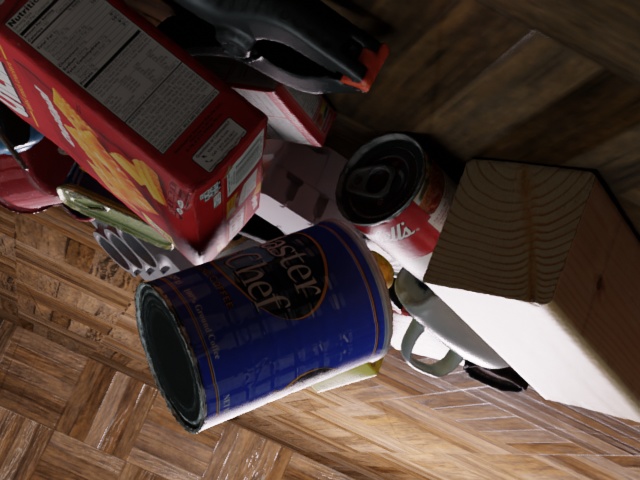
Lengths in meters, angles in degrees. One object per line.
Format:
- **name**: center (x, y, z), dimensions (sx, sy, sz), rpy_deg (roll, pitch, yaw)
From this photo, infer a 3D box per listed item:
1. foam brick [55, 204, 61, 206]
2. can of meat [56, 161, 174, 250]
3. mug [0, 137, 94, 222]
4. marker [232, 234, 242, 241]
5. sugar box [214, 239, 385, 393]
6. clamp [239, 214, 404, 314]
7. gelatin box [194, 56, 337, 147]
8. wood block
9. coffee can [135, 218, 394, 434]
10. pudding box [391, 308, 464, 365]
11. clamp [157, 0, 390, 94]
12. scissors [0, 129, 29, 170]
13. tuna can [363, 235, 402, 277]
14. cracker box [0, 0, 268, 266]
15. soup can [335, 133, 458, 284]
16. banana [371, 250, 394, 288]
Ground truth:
- **foam brick**: center (-0.263, -0.067, 1.039), dimensions (0.053, 0.051, 0.078), rpy_deg (32, 162, -31)
- **can of meat**: center (-0.148, -0.052, 0.865), dimensions (0.102, 0.084, 0.057), rpy_deg (23, 164, 0)
- **mug**: center (-0.233, -0.062, 0.931), dimensions (0.082, 0.093, 0.117), rpy_deg (-5, 126, 50)
- **marker**: center (-0.120, -0.015, 1.062), dimensions (0.121, 0.020, 0.020), rpy_deg (9, 158, 42)
- **sugar box**: center (-0.024, 0.073, 1.048), dimensions (0.176, 0.048, 0.094), rpy_deg (43, 137, -21)
- **clamp**: center (-0.006, 0.001, 0.922), dimensions (0.210, 0.036, 0.165), rpy_deg (29, 165, -10)
- **gelatin box**: center (-0.044, -0.095, 0.687), dimensions (0.089, 0.030, 0.073), rpy_deg (13, 163, 31)
- **wood block**: center (0.164, 0.039, 0.713), dimensions (0.090, 0.090, 0.205), rpy_deg (10, 159, 38)
- **coffee can**: center (-0.037, 0.054, 0.703), dimensions (0.103, 0.140, 0.103), rpy_deg (44, 145, 44)
- **pudding box**: center (0.094, 0.077, 1.019), dimensions (0.090, 0.039, 0.113), rpy_deg (12, 160, 36)
- **clamp**: center (-0.043, -0.118, 0.600), dimensions (0.171, 0.039, 0.120), rpy_deg (27, 171, 11)
- **scissors**: center (-0.267, -0.136, 0.742), dimensions (0.202, 0.016, 0.096), rpy_deg (45, 160, 28)
- **tuna can**: center (0.049, -0.002, 0.844), dimensions (0.086, 0.033, 0.086), rpy_deg (22, 164, 6)
- **cracker box**: center (-0.136, -0.088, 0.670), dimensions (0.214, 0.072, 0.164), rpy_deg (39, 165, 6)
- **soup can**: center (0.066, -0.017, 0.713), dimensions (0.069, 0.068, 0.102), rpy_deg (8, 159, 43)
- **banana**: center (0.006, 0.029, 0.835), dimensions (0.069, 0.037, 0.198), rpy_deg (-15, -175, -36)
